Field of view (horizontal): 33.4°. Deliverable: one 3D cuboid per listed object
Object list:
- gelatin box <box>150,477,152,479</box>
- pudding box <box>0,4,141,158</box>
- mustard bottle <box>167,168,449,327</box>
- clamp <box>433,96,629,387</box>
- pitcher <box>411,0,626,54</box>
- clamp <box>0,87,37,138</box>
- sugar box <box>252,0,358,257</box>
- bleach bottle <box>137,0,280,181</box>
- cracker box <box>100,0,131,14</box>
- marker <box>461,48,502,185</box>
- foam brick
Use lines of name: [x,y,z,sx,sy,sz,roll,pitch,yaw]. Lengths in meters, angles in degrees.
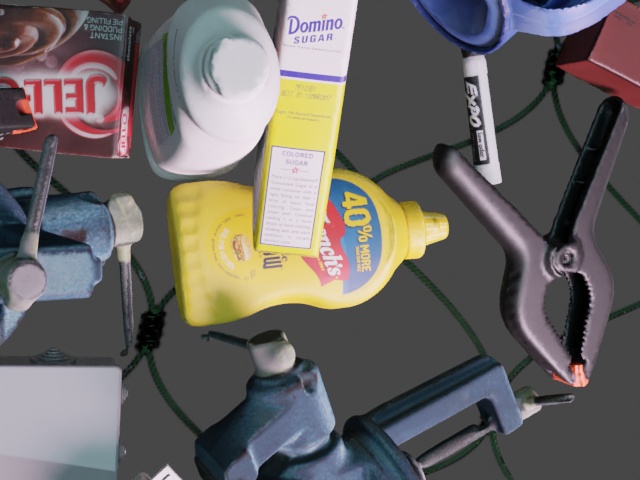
gelatin box: [-0.103,0.215,0.743,0.073,0.030,0.089,15,91,-12]
pudding box: [-0.174,-0.101,0.679,0.113,0.039,0.090,6,93,8]
mustard bottle: [-0.005,0.001,0.731,0.191,0.058,0.096,-7,86,-13]
clamp: [0.176,0.003,0.780,0.164,0.036,0.210,-23,106,-20]
pitcher: [0.172,-0.236,0.712,0.242,0.145,0.149,-36,98,-11]
clamp: [-0.236,-0.059,0.595,0.171,0.120,0.039,-22,102,-30]
sugar box: [-0.009,-0.089,0.628,0.048,0.093,0.176,8,119,-7]
bleach bottle: [-0.064,-0.082,0.612,0.068,0.251,0.102,-9,97,-12]
cracker box: [-0.167,-0.271,0.665,0.213,0.072,0.164,35,87,-12]
marker: [0.115,-0.100,0.770,0.020,0.020,0.121,-9,97,-12]
foam brick: [0.223,-0.136,0.775,0.078,0.051,0.053,25,88,-14]
